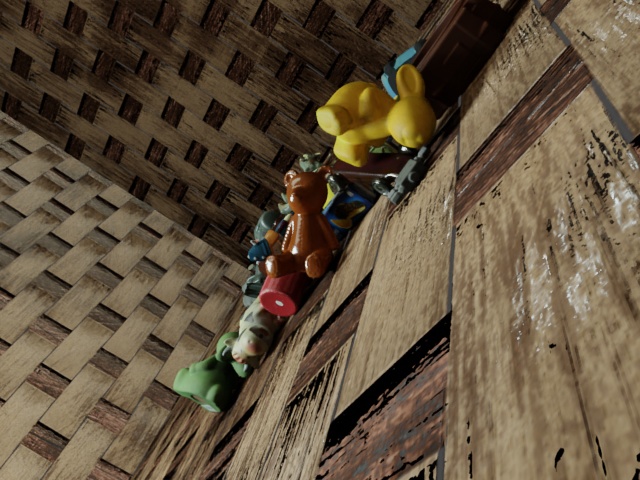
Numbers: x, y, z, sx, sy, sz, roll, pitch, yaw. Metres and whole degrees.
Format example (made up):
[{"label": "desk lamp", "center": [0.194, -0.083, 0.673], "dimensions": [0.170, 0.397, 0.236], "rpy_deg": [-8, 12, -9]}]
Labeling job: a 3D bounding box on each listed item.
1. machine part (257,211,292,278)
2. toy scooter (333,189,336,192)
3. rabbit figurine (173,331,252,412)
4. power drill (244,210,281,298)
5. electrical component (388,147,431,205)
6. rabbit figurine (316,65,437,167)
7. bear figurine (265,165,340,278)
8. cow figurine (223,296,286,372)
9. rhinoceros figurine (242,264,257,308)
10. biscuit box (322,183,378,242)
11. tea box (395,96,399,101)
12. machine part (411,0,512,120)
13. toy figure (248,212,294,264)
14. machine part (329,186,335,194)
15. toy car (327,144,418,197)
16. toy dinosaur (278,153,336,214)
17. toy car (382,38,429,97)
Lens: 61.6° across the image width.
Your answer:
[{"label": "machine part", "center": [-0.068, 0.025, 1.219], "dimensions": [0.179, 0.056, 0.179], "rpy_deg": [-44, -35, -44]}, {"label": "toy scooter", "center": [0.077, -0.125, 1.120], "dimensions": [0.184, 0.075, 0.135], "rpy_deg": [-61, 7, -15]}, {"label": "rabbit figurine", "center": [-0.213, 0.263, 1.144], "dimensions": [0.159, 0.121, 0.170], "rpy_deg": [-35, 24, 56]}, {"label": "power drill", "center": [-0.137, 0.041, 1.351], "dimensions": [0.232, 0.086, 0.207], "rpy_deg": [120, 163, -63]}, {"label": "electrical component", "center": [0.131, -0.093, 0.775], "dimensions": [0.094, 0.021, 0.063], "rpy_deg": [-54, 7, 9]}, {"label": "rabbit figurine", "center": [0.109, -0.185, 0.826], "dimensions": [0.173, 0.121, 0.162], "rpy_deg": [21, 57, 44]}, {"label": "bear figurine", "center": [-0.028, -0.036, 0.981], "dimensions": [0.132, 0.120, 0.195], "rpy_deg": [-20, -71, -65]}, {"label": "cow figurine", "center": [-0.134, 0.188, 1.101], "dimensions": [0.127, 0.085, 0.195], "rpy_deg": [-50, 9, -1]}, {"label": "rhinoceros figurine", "center": [-0.146, 0.113, 1.480], "dimensions": [0.190, 0.112, 0.073], "rpy_deg": [-41, 39, 17]}, {"label": "biscuit box", "center": [0.041, -0.049, 1.059], "dimensions": [0.202, 0.063, 0.059], "rpy_deg": [-50, 10, 50]}, {"label": "tea box", "center": [0.152, -0.247, 1.190], "dimensions": [0.098, 0.068, 0.170], "rpy_deg": [-56, 7, -2]}, {"label": "machine part", "center": [0.222, -0.315, 0.923], "dimensions": [0.201, 0.087, 0.201], "rpy_deg": [-55, 5, 20]}, {"label": "toy figure", "center": [-0.077, -0.006, 1.064], "dimensions": [0.154, 0.064, 0.058], "rpy_deg": [-42, 21, -30]}, {"label": "machine part", "center": [0.084, -0.173, 1.276], "dimensions": [0.079, 0.079, 0.243], "rpy_deg": [-50, 7, 48]}, {"label": "toy car", "center": [0.089, -0.117, 0.902], "dimensions": [0.089, 0.053, 0.202], "rpy_deg": [-52, 30, -15]}, {"label": "toy dinosaur", "center": [-0.003, -0.107, 1.447], "dimensions": [0.192, 0.131, 0.405], "rpy_deg": [-32, 26, 13]}, {"label": "toy car", "center": [0.218, -0.365, 1.150], "dimensions": [0.103, 0.109, 0.161], "rpy_deg": [-38, 1, -43]}]
